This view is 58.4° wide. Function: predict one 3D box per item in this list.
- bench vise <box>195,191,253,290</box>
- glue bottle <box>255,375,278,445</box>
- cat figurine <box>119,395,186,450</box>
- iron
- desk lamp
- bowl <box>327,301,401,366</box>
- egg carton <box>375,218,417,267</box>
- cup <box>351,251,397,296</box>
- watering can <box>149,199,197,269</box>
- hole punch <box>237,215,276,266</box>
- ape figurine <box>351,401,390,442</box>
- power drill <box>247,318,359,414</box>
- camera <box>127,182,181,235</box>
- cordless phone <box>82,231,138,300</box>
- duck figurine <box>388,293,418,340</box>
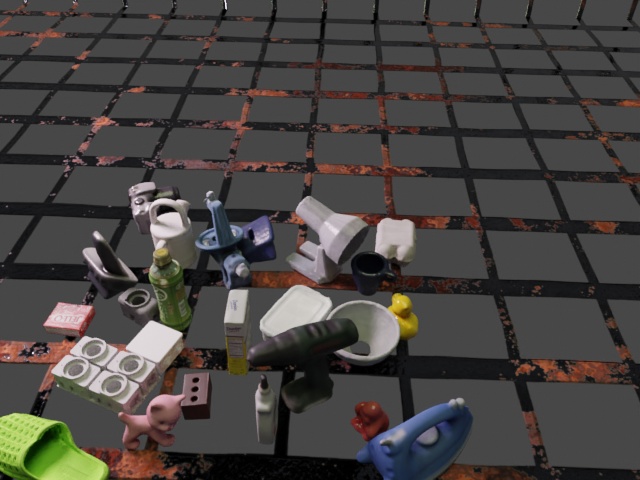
[{"bbox_3d":[-0.221,-0.003,1.395,0.206,0.220,0.122,30,49,29],"label":"bench vise"},{"bbox_3d":[-0.102,0.310,1.079,0.037,0.173,0.078,1,41,0],"label":"glue bottle"},{"bbox_3d":[-0.316,0.336,1.087,0.128,0.118,0.067,-5,42,-6],"label":"cat figurine"},{"bbox_3d":[0.198,0.354,1.058,0.259,0.141,0.118,-23,47,-25],"label":"iron"},{"bbox_3d":[0.013,0.005,1.395,0.202,0.214,0.118,28,48,27],"label":"desk lamp"},{"bbox_3d":[0.092,0.217,1.261,0.167,0.075,0.167,1,42,0],"label":"bowl"},{"bbox_3d":[0.200,0.005,1.508,0.107,0.069,0.150,5,42,5],"label":"egg carton"},{"bbox_3d":[0.131,0.093,1.387,0.117,0.095,0.092,21,45,21],"label":"cup"},{"bbox_3d":[-0.373,-0.030,1.443,0.101,0.194,0.172,-7,42,-8],"label":"watering can"},{"bbox_3d":[-0.168,0.001,1.489,0.101,0.091,0.108,-9,42,-11],"label":"hole punch"},{"bbox_3d":[0.098,0.343,1.107,0.076,0.092,0.078,3,42,3],"label":"ape figurine"},{"bbox_3d":[-0.031,0.245,1.127,0.230,0.208,0.075,-21,46,-23],"label":"power drill"},{"bbox_3d":[-0.457,-0.105,1.596,0.137,0.101,0.142,-15,44,-17],"label":"camera"},{"bbox_3d":[-0.517,0.035,1.373,0.094,0.185,0.147,-33,51,-32],"label":"cordless phone"},{"bbox_3d":[0.189,0.169,1.309,0.077,0.086,0.104,-9,42,-11],"label":"duck figurine"}]
